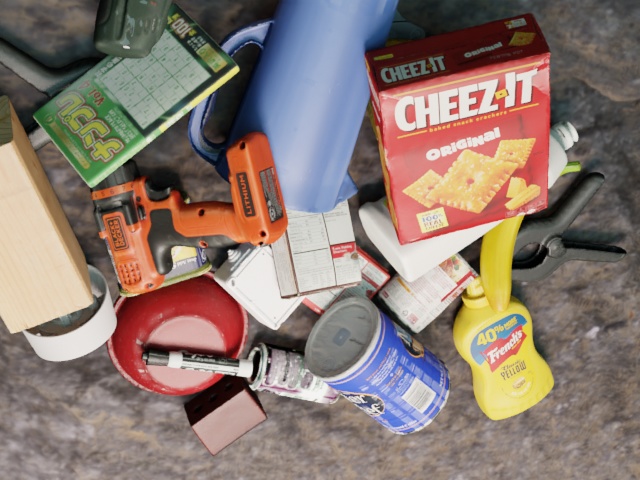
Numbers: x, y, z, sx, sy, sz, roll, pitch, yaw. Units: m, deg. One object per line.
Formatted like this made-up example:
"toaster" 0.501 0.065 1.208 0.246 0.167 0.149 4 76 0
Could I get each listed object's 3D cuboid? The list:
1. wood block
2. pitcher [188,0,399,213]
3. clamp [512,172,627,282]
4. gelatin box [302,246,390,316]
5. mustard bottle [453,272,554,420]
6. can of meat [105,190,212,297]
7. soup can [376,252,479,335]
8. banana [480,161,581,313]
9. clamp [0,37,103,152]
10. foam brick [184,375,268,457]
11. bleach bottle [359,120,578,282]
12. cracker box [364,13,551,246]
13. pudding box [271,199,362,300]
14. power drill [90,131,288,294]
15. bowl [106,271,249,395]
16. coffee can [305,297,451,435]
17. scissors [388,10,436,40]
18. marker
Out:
"wood block" -0.301 -0.021 1.033 0.090 0.090 0.206 -20 130 -5
"pitcher" -0.018 -0.160 1.055 0.149 0.145 0.243 -8 123 -54
"clamp" 0.283 0.008 1.269 0.171 0.039 0.120 -31 108 4
"gelatin box" 0.024 0.048 1.217 0.073 0.030 0.089 38 97 -24
"mustard bottle" 0.212 0.120 1.285 0.096 0.058 0.191 -27 116 -6
"can of meat" -0.175 0.001 1.125 0.102 0.057 0.084 -18 114 -9
"soup can" 0.123 0.051 1.225 0.102 0.068 0.068 -44 117 5
"banana" 0.223 -0.016 1.223 0.037 0.070 0.198 27 90 -55
"clamp" -0.258 -0.143 1.051 0.209 0.036 0.164 -8 115 -12
"foam brick" -0.109 0.198 1.228 0.078 0.053 0.051 -35 117 -1
"bleach bottle" 0.173 -0.060 1.187 0.250 0.103 0.068 -34 145 -8
"cracker box" 0.140 -0.102 1.050 0.164 0.072 0.213 -14 138 -1
"pudding box" -0.007 0.001 1.146 0.089 0.039 0.113 -9 85 -34
"power drill" -0.134 -0.049 1.025 0.188 0.057 0.184 -11 101 23
"bowl" -0.153 0.113 1.179 0.162 0.055 0.162 -6 113 -13
"coffee can" 0.066 0.142 1.196 0.103 0.103 0.140 -46 124 5
"scissors" 0.083 -0.208 1.136 0.201 0.016 0.096 34 101 -25
"marker" -0.132 0.132 1.149 0.121 0.020 0.020 9 109 -19
